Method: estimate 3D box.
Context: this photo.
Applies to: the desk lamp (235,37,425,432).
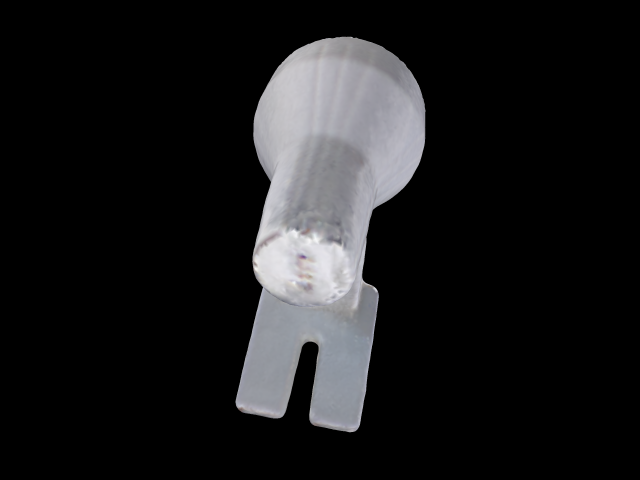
[{"bbox_3d":[0.004,0.001,0.400,0.118,0.214,0.203,7,58,5],"label":"desk lamp"}]
